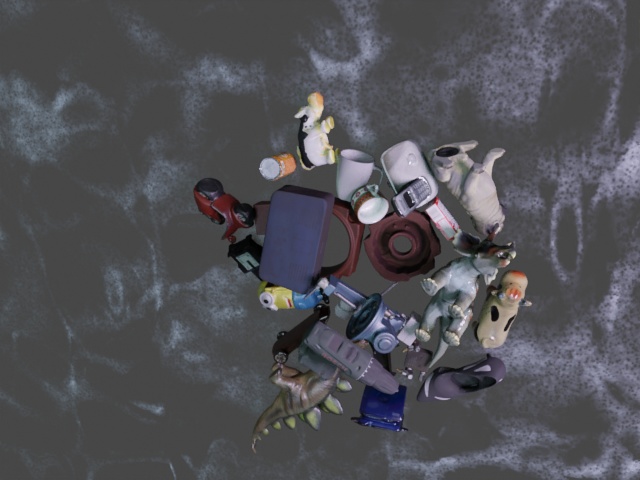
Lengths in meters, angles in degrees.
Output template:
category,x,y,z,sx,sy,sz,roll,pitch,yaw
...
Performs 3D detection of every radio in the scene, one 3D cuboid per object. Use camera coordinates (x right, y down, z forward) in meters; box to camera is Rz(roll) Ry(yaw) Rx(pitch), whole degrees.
category,x,y,z,sx,sy,sz,roll,pitch,yaw
radio,-0.055,-0.004,1.215,0.131,0.073,0.229,15,108,12

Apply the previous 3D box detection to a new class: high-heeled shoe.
category,x,y,z,sx,sy,sz,roll,pitch,yaw
high-heeled shoe,0.326,0.345,1.260,0.249,0.145,0.086,-41,91,20

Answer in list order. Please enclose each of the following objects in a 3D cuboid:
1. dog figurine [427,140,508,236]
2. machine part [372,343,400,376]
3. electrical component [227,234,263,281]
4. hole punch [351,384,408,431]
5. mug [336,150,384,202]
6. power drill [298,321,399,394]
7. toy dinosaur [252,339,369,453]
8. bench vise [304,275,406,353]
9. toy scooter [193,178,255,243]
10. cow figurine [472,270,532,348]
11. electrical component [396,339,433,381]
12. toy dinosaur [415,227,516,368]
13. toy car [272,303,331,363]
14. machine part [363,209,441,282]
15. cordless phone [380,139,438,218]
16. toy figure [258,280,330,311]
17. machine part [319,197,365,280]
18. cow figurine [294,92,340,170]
category,x,y,z,sx,sy,sz,roll,pitch,yaw
dog figurine,0.317,-0.105,1.170,0.173,0.121,0.190,35,147,47
machine part,0.159,0.281,1.336,0.084,0.039,0.138,12,116,39
electrical component,-0.170,0.049,1.360,0.075,0.048,0.119,-28,127,23
hole punch,0.159,0.414,1.348,0.142,0.116,0.092,10,100,12
mug,0.086,-0.141,1.229,0.110,0.081,0.107,14,120,-3
power drill,0.044,0.275,1.207,0.232,0.207,0.086,38,71,-9
toy dinosaur,-0.045,0.396,1.399,0.471,0.105,0.198,-38,93,21
bench vise,0.093,0.148,1.213,0.240,0.224,0.129,36,116,-13
toy scooter,-0.243,-0.064,1.338,0.184,0.075,0.135,34,136,16
cow figurine,0.402,0.153,1.194,0.086,0.127,0.194,19,112,6
electrical component,0.235,0.298,1.325,0.078,0.045,0.102,21,110,10
toy dinosaur,0.305,0.121,1.198,0.131,0.192,0.404,35,148,21
toy car,-0.044,0.238,1.361,0.202,0.089,0.053,-38,108,20
machine part,0.192,0.009,1.249,0.180,0.056,0.179,5,108,15
cordless phone,0.171,-0.126,1.143,0.089,0.184,0.146,-22,99,33
toy figure,-0.067,0.133,1.344,0.180,0.089,0.082,-6,108,9
machine part,-0.003,-0.004,1.283,0.202,0.087,0.200,13,108,10
cow figurine,-0.017,-0.248,1.230,0.098,0.068,0.167,-10,102,24
